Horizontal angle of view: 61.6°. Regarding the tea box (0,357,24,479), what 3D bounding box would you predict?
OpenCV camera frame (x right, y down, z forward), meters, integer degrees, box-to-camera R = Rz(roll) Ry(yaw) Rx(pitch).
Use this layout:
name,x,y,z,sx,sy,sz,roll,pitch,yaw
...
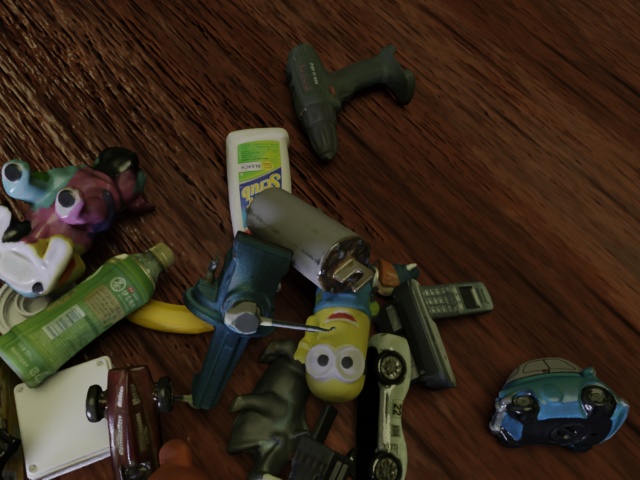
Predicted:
name,x,y,z,sx,sy,sz,roll,pitch,yaw
tea box,-0.386,0.204,0.602,0.068,0.098,0.170,-11,64,-14

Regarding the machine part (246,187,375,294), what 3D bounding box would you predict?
name,x,y,z,sx,sy,sz,roll,pitch,yaw
machine part,-0.019,-0.004,0.667,0.079,0.079,0.243,-33,40,-22

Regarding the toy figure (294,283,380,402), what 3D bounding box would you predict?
name,x,y,z,sx,sy,sz,roll,pitch,yaw
toy figure,0.029,0.107,0.660,0.082,0.089,0.180,-12,49,24

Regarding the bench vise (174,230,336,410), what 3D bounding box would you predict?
name,x,y,z,sx,sy,sz,roll,pitch,yaw
bench vise,-0.104,0.103,0.627,0.129,0.224,0.240,18,101,-25

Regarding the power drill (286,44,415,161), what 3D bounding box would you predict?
name,x,y,z,sx,sy,sz,roll,pitch,yaw
power drill,0.052,-0.245,0.911,0.207,0.086,0.232,-20,64,-9

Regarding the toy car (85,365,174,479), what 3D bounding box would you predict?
name,x,y,z,sx,sy,sz,roll,pitch,yaw
toy car,-0.198,0.233,0.581,0.089,0.053,0.202,-3,105,-7

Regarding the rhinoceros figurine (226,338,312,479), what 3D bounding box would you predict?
name,x,y,z,sx,sy,sz,roll,pitch,yaw
rhinoceros figurine,-0.055,0.215,0.660,0.112,0.073,0.190,26,60,-6

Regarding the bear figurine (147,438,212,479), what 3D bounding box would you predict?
name,x,y,z,sx,sy,sz,roll,pitch,yaw
bear figurine,-0.098,0.299,0.535,0.196,0.131,0.120,25,78,36

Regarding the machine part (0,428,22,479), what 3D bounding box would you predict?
name,x,y,z,sx,sy,sz,roll,pitch,yaw
machine part,-0.364,0.235,0.515,0.084,0.039,0.139,33,61,6

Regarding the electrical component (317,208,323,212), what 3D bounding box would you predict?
name,x,y,z,sx,sy,sz,roll,pitch,yaw
electrical component,-0.002,-0.002,0.802,0.063,0.021,0.094,-20,67,-17

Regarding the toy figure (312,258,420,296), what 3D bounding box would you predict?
name,x,y,z,sx,sy,sz,roll,pitch,yaw
toy figure,0.067,0.052,0.762,0.154,0.064,0.057,7,98,-9

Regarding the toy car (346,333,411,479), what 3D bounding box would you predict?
name,x,y,z,sx,sy,sz,roll,pitch,yaw
toy car,0.074,0.215,0.658,0.056,0.073,0.201,13,70,-22

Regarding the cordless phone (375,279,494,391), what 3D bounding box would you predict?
name,x,y,z,sx,sy,sz,roll,pitch,yaw
cordless phone,0.180,0.124,0.737,0.184,0.088,0.146,-3,64,-32

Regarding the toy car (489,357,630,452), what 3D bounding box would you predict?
name,x,y,z,sx,sy,sz,roll,pitch,yaw
toy car,0.299,0.207,0.698,0.162,0.109,0.103,-1,39,4

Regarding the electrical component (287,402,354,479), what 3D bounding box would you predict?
name,x,y,z,sx,sy,sz,roll,pitch,yaw
electrical component,0.004,0.253,0.616,0.048,0.074,0.119,17,65,31

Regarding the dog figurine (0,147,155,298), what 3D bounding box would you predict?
name,x,y,z,sx,sy,sz,roll,pitch,yaw
dog figurine,-0.308,-0.031,0.705,0.109,0.219,0.191,21,99,7
